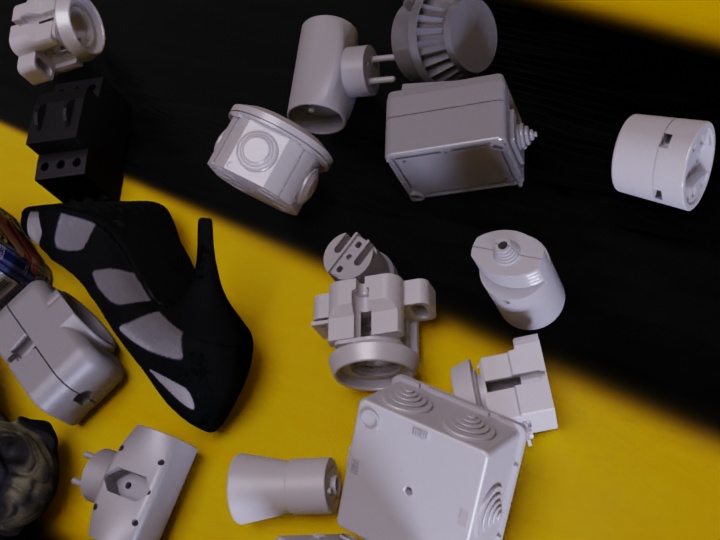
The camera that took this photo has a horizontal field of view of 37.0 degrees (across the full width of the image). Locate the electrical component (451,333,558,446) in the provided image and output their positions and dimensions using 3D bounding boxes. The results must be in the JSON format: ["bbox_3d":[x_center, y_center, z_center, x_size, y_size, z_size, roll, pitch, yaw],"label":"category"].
[{"bbox_3d":[0.086,0.074,0.644,0.055,0.048,0.066,-12,62,8],"label":"electrical component"}]

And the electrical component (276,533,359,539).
[{"bbox_3d":[-0.001,0.184,0.596,0.100,0.100,0.048,18,87,28],"label":"electrical component"}]

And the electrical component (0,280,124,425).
[{"bbox_3d":[-0.215,0.055,0.768,0.059,0.053,0.095,-44,58,-2],"label":"electrical component"}]

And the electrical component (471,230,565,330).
[{"bbox_3d":[0.096,0.002,0.653,0.043,0.081,0.043,-9,63,18],"label":"electrical component"}]

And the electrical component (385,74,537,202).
[{"bbox_3d":[0.070,-0.092,0.719,0.096,0.061,0.061,-7,64,19],"label":"electrical component"}]

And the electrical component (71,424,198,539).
[{"bbox_3d":[-0.156,0.141,0.710,0.079,0.043,0.077,13,72,27],"label":"electrical component"}]

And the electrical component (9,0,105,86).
[{"bbox_3d":[-0.252,-0.199,0.903,0.057,0.058,0.078,-11,62,20],"label":"electrical component"}]

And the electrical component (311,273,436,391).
[{"bbox_3d":[0.009,0.041,0.683,0.078,0.058,0.057,-9,60,18],"label":"electrical component"}]

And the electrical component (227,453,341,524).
[{"bbox_3d":[-0.045,0.135,0.670,0.065,0.044,0.044,-5,64,15],"label":"electrical component"}]

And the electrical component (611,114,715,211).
[{"bbox_3d":[0.188,-0.068,0.666,0.047,0.055,0.055,16,73,31],"label":"electrical component"}]

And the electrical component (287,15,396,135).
[{"bbox_3d":[-0.010,-0.144,0.787,0.079,0.043,0.077,-2,66,21],"label":"electrical component"}]

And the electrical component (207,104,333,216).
[{"bbox_3d":[-0.064,-0.078,0.757,0.080,0.080,0.051,24,82,29],"label":"electrical component"}]

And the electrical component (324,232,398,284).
[{"bbox_3d":[0.000,0.000,0.713,0.040,0.046,0.040,-9,63,18],"label":"electrical component"}]

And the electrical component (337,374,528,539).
[{"bbox_3d":[0.039,0.119,0.615,0.100,0.048,0.099,20,110,28],"label":"electrical component"}]
